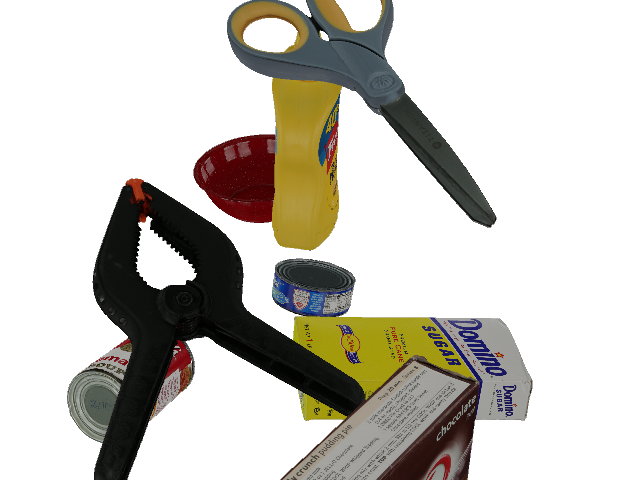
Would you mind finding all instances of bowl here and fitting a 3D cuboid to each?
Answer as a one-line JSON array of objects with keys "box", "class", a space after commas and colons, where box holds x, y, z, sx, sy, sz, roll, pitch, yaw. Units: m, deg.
[{"box": [-0.073, -0.068, 1.307, 0.162, 0.055, 0.162, -2, 34, 1], "class": "bowl"}]

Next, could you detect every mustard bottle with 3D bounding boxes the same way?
[{"box": [-0.011, -0.091, 0.901, 0.058, 0.192, 0.096, 9, 41, 9], "class": "mustard bottle"}]

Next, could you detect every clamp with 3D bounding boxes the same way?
[{"box": [-0.073, 0.047, 0.661, 0.164, 0.210, 0.036, -9, -33, -16], "class": "clamp"}]

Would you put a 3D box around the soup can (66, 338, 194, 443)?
[{"box": [-0.161, 0.121, 0.910, 0.069, 0.068, 0.102, 0, 17, 22], "class": "soup can"}]

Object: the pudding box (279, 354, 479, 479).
[{"box": [0.022, 0.115, 0.454, 0.039, 0.090, 0.113, 22, 39, 28], "class": "pudding box"}]

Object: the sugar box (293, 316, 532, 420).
[{"box": [0.069, 0.099, 0.844, 0.176, 0.048, 0.093, -2, 29, -6], "class": "sugar box"}]

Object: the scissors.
[{"box": [0.010, -0.071, 0.514, 0.096, 0.202, 0.016, -14, -39, 1], "class": "scissors"}]

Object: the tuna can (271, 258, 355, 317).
[{"box": [-0.008, 0.050, 1.124, 0.086, 0.034, 0.086, 9, 19, -3], "class": "tuna can"}]
